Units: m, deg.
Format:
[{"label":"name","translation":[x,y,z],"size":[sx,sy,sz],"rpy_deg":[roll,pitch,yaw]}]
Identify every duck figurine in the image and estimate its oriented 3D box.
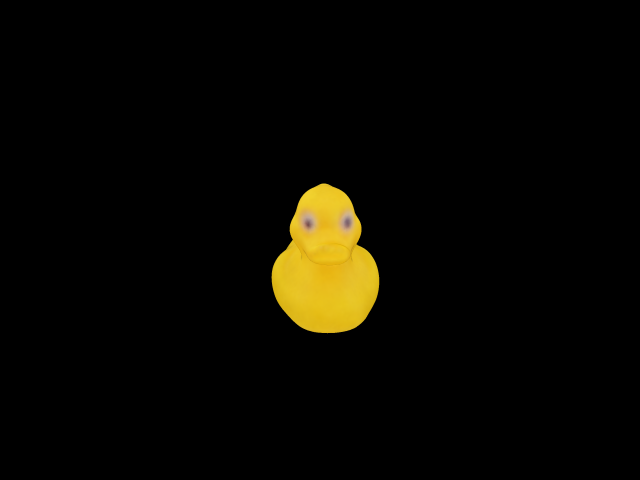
[{"label":"duck figurine","translation":[0.004,0.001,0.400],"size":[0.077,0.086,0.104],"rpy_deg":[-2,31,-3]}]
